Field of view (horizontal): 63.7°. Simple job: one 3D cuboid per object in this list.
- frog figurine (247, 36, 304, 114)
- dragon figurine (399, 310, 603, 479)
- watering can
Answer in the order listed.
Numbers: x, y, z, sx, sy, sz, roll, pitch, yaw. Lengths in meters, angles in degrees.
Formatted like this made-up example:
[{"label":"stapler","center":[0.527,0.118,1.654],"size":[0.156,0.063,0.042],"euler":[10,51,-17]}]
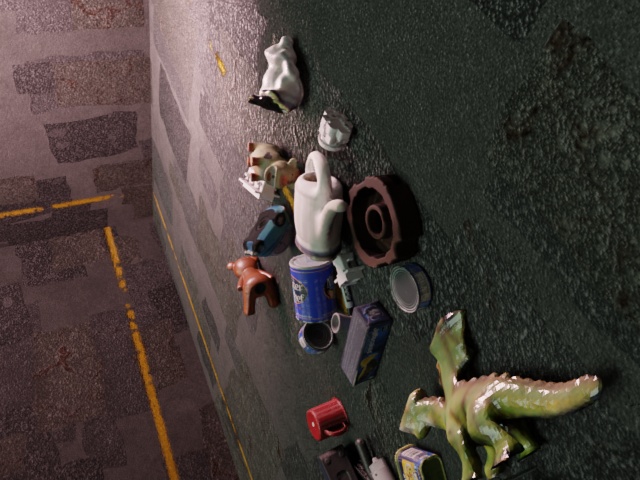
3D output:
[{"label":"frog figurine","center":[-0.084,-0.378,1.187],"size":[0.161,0.122,0.137],"euler":[-68,14,-10]},{"label":"dragon figurine","center":[0.233,0.221,0.785],"size":[0.401,0.122,0.248],"euler":[-64,36,40]},{"label":"watering can","center":[0.003,-0.054,1.070],"size":[0.354,0.104,0.220],"euler":[-110,18,-63]}]
